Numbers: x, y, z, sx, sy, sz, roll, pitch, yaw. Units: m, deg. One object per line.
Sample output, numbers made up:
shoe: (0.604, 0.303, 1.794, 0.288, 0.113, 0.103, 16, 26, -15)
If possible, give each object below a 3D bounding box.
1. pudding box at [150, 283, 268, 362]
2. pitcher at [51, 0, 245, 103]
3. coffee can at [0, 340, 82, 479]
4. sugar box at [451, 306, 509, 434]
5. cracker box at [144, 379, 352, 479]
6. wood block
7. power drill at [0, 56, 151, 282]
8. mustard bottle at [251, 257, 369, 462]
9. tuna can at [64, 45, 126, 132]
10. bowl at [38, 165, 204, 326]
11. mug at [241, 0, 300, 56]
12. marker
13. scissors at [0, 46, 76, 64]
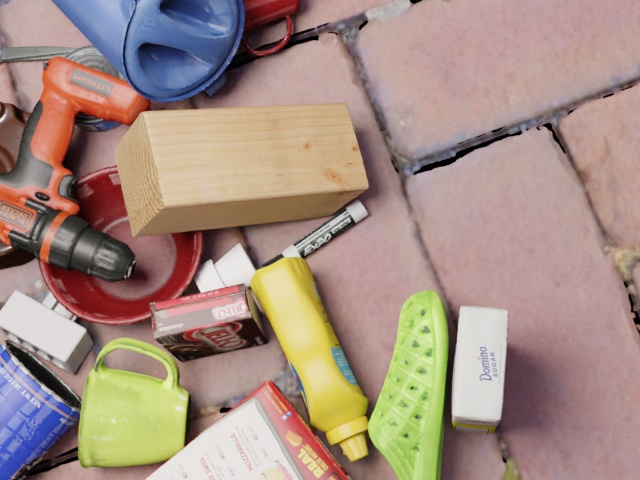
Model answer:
pudding box: (-0.102, 0.079, 0.996, 0.090, 0.113, 0.039, -11, 74, 2)
pitcher: (-0.189, -0.241, 1.045, 0.144, 0.149, 0.243, -13, 42, -39)
coffee can: (-0.304, 0.179, 0.998, 0.103, 0.103, 0.140, 41, 84, 11)
sugar box: (0.139, 0.118, 0.935, 0.048, 0.176, 0.093, 5, 78, 6)
cracker box: (-0.075, 0.254, 0.943, 0.213, 0.072, 0.164, -39, 76, -5)
wood block: (-0.072, -0.067, 0.988, 0.205, 0.091, 0.090, -7, 75, -29)
power drill: (-0.232, -0.067, 1.011, 0.184, 0.057, 0.187, 22, 74, 2)
mustard bottle: (-0.002, 0.113, 0.989, 0.058, 0.096, 0.192, -25, 77, 1)
tuna can: (-0.231, -0.156, 1.097, 0.086, 0.033, 0.086, -1, 81, 6)
bowl: (-0.189, 0.010, 1.044, 0.162, 0.055, 0.162, -1, 73, 4)
mug: (-0.066, -0.245, 1.081, 0.081, 0.093, 0.117, -21, 97, -5)
marker: (-0.007, 0.001, 1.053, 0.121, 0.020, 0.020, -34, 77, -3)
scissors: (-0.355, -0.178, 1.123, 0.202, 0.016, 0.096, 14, 81, 8)
